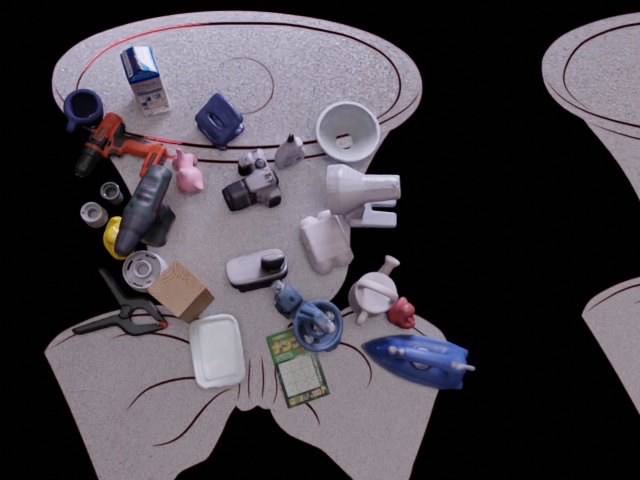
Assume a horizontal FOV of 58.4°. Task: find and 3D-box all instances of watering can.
[{"bbox_3d":[0.130,0.119,1.349,0.101,0.194,0.173,7,77,-4],"label":"watering can"}]

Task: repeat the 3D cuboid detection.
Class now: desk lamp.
[{"bbox_3d":[0.105,-0.107,1.385,0.203,0.213,0.118,1,77,-6],"label":"desk lamp"}]

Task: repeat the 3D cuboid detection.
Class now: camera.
[{"bbox_3d":[-0.177,-0.140,1.420,0.137,0.100,0.143,-24,81,-10],"label":"camera"}]

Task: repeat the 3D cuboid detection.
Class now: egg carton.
[{"bbox_3d":[0.013,0.005,1.425,0.107,0.069,0.150,-22,81,-10],"label":"egg carton"}]

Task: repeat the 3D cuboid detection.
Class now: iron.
[{"bbox_3d":[0.232,0.279,1.352,0.258,0.141,0.119,13,77,-3],"label":"iron"}]

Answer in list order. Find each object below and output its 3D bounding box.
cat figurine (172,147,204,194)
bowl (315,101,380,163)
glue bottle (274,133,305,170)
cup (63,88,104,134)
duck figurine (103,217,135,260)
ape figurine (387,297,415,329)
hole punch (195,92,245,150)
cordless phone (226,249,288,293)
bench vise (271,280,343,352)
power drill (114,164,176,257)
[{"bbox_3d":[-0.325,-0.166,1.402,0.067,0.117,0.128,-19,80,-9],"label":"cat figurine"},{"bbox_3d":[0.069,-0.269,1.488,0.167,0.074,0.167,1,78,-6],"label":"bowl"},{"bbox_3d":[-0.073,-0.226,1.413,0.078,0.173,0.037,-24,81,-10],"label":"glue bottle"},{"bbox_3d":[-0.580,-0.302,1.416,0.091,0.095,0.118,24,76,0],"label":"cup"},{"bbox_3d":[-0.484,-0.009,1.367,0.077,0.086,0.104,-11,79,-8],"label":"duck figurine"},{"bbox_3d":[0.205,0.177,1.396,0.076,0.092,0.078,4,77,-5],"label":"ape figurine"},{"bbox_3d":[-0.254,-0.299,1.452,0.108,0.091,0.101,45,77,5],"label":"hole punch"},{"bbox_3d":[-0.147,0.060,1.337,0.147,0.185,0.094,-16,80,-9],"label":"cordless phone"},{"bbox_3d":[-0.035,0.178,1.305,0.207,0.219,0.121,26,76,0],"label":"bench vise"},{"bbox_3d":[-0.397,-0.051,1.322,0.075,0.208,0.230,17,77,-2],"label":"power drill"}]
